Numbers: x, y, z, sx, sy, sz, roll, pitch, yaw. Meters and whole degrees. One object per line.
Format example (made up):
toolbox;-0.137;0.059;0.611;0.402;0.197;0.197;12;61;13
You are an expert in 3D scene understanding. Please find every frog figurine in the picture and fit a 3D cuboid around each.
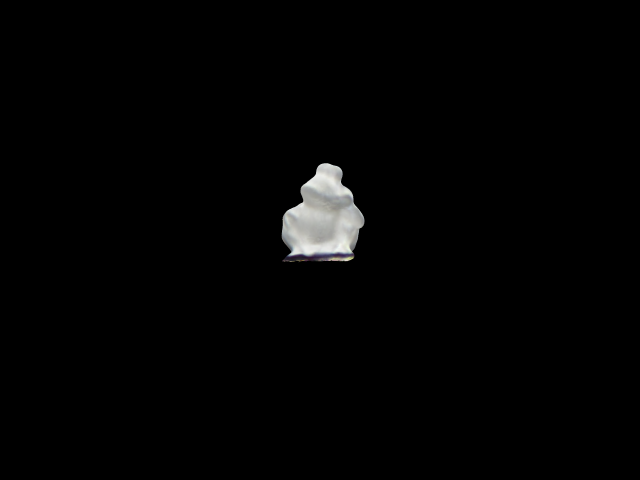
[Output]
frog figurine;0.003;-0.043;0.850;0.137;0.160;0.122;-3;-7;28
